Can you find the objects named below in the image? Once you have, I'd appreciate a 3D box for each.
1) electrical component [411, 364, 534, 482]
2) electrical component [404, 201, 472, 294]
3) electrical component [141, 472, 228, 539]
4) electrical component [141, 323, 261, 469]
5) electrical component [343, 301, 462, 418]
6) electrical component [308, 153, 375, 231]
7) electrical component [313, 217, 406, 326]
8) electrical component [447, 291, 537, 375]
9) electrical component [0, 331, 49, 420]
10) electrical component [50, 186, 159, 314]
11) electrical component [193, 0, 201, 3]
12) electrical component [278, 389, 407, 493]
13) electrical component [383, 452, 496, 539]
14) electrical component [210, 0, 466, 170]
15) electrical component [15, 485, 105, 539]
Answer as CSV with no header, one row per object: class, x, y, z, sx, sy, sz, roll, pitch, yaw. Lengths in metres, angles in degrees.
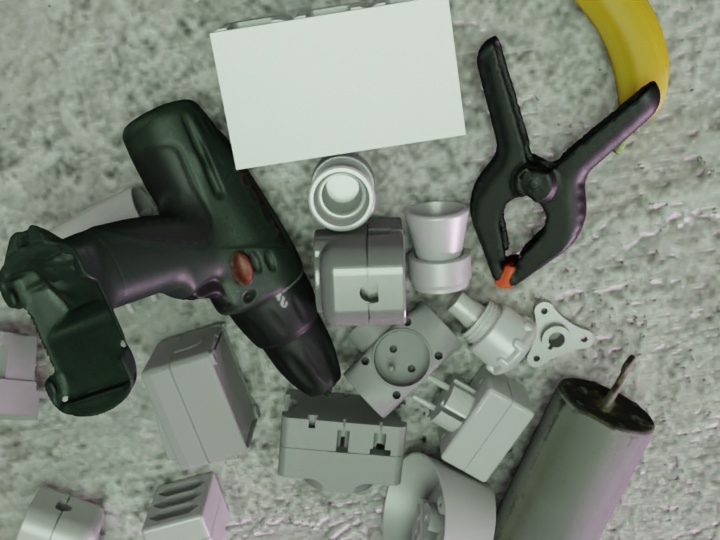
electrical component,0.075,0.102,0.784,0.077,0.047,0.065,30,106,-9
electrical component,0.055,-0.016,0.747,0.045,0.045,0.055,-4,108,2
electrical component,-0.124,0.205,0.809,0.047,0.065,0.076,-16,107,5
electrical component,-0.114,0.097,0.776,0.061,0.061,0.096,-17,107,7
electrical component,0.018,0.050,0.767,0.077,0.044,0.079,-43,83,-1
electrical component,-0.012,-0.055,0.730,0.045,0.055,0.045,0,108,0
electrical component,0.000,0.000,0.726,0.059,0.095,0.053,-2,108,1
electrical component,0.091,0.041,0.766,0.062,0.048,0.048,39,104,-5
electrical component,-0.259,0.074,0.765,0.042,0.081,0.063,-3,80,24
electrical component,-0.171,-0.007,0.752,0.077,0.044,0.079,-27,106,9
electrical component,-0.098,-0.209,0.687,0.066,0.048,0.055,-24,114,8
electrical component,-0.013,0.126,0.791,0.089,0.050,0.055,5,108,-1
electrical component,0.056,0.189,0.788,0.064,0.099,0.099,19,107,-12
electrical component,-0.013,-0.125,0.704,0.150,0.061,0.089,-8,108,3
electrical component,-0.234,0.221,0.821,0.059,0.053,0.095,21,107,-6
